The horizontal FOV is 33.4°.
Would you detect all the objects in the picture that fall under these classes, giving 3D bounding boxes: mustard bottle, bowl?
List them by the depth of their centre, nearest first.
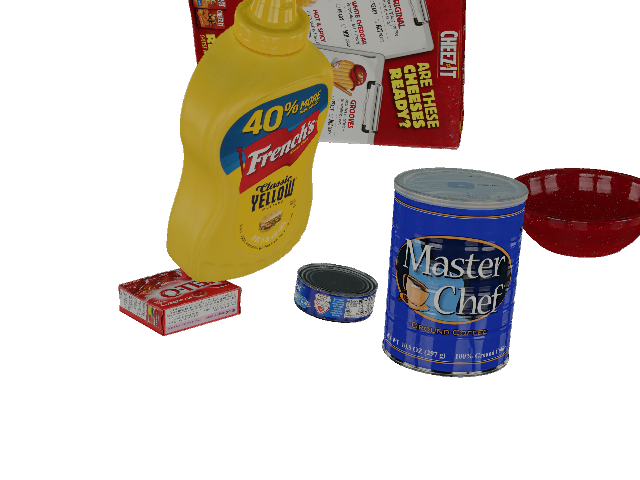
[{"bbox_3d":[-0.038,-0.066,0.621,0.096,0.192,0.058,-24,53,-34],"label":"mustard bottle"},{"bbox_3d":[0.271,-0.025,1.105,0.162,0.055,0.162,-2,23,1],"label":"bowl"}]

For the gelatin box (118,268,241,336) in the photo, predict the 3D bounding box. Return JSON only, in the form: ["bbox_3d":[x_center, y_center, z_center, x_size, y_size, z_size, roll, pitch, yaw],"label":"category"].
[{"bbox_3d":[-0.128,0.053,0.976,0.089,0.030,0.073,-15,26,-39],"label":"gelatin box"}]

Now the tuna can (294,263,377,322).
[{"bbox_3d":[0.015,0.055,1.123,0.086,0.034,0.086,9,18,-3],"label":"tuna can"}]

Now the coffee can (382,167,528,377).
[{"bbox_3d":[0.104,0.022,0.838,0.103,0.140,0.103,3,17,-1],"label":"coffee can"}]

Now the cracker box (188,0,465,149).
[{"bbox_3d":[0.008,-0.163,0.854,0.214,0.164,0.072,3,35,10],"label":"cracker box"}]
